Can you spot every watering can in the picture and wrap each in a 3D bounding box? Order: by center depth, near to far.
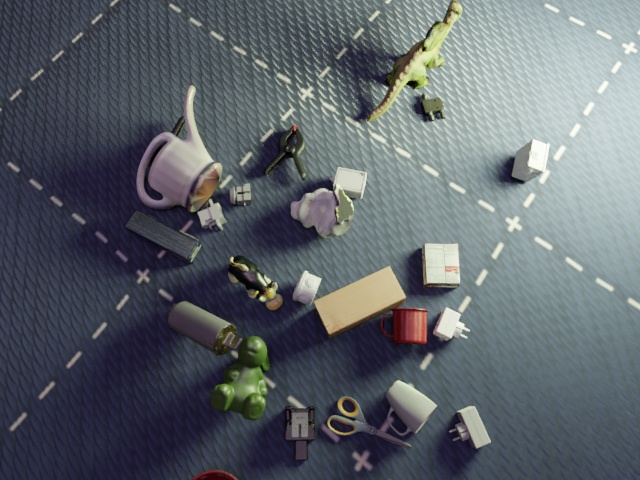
[{"bbox_3d":[-0.360,-0.223,1.389,0.225,0.104,0.346,32,97,9],"label":"watering can"}]

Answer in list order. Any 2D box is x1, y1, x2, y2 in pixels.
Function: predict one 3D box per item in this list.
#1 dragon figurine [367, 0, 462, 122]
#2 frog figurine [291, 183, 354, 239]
[{"bbox_3d":[0.274,-0.517,1.441,0.122,0.239,0.415,35,73,7],"label":"dragon figurine"},{"bbox_3d":[0.004,-0.069,1.370,0.158,0.123,0.138,-17,79,33],"label":"frog figurine"}]
